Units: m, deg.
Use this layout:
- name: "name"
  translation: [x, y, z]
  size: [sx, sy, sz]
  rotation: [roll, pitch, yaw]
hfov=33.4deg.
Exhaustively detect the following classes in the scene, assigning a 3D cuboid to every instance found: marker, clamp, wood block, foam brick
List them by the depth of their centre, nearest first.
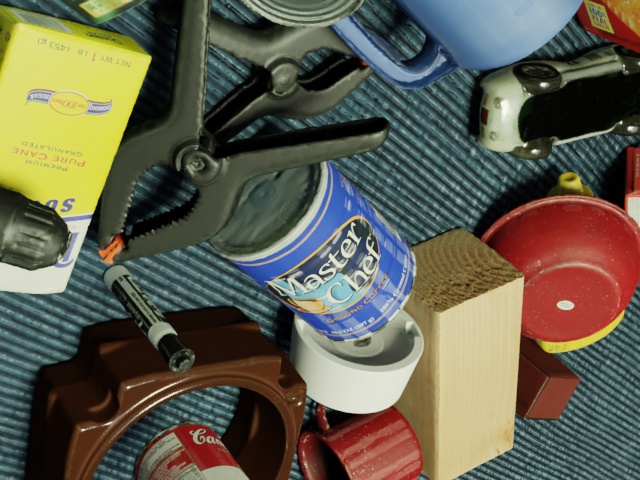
- name: "clamp"
  translation: [-0.068, -0.055, 0.705]
  size: [0.164, 0.036, 0.210]
  rotation: [33, 113, -15]
- name: "marker"
  translation: [-0.118, 0.054, 0.733]
  size: [0.020, 0.121, 0.020]
  rotation: [-18, 127, -26]
- name: "clamp"
  translation: [-0.037, -0.124, 0.734]
  size: [0.171, 0.039, 0.120]
  rotation: [-23, 134, -19]
- name: "wood block"
  translation: [0.117, 0.106, 0.959]
  size: [0.090, 0.090, 0.206]
  rotation: [-22, 130, -23]
- name: "foam brick"
  translation: [0.203, 0.135, 1.049]
  size: [0.051, 0.078, 0.053]
  rotation: [8, 115, -40]

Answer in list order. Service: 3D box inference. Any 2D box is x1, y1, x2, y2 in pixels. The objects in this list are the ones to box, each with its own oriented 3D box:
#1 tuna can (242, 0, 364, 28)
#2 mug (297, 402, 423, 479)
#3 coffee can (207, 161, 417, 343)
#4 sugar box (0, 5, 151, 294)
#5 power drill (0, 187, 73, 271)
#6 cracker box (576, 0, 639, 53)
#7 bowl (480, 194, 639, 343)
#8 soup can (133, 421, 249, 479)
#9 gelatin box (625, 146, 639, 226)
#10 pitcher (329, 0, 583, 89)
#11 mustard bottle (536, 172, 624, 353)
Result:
- name: "tuna can"
  translation: [-0.011, -0.168, 0.627]
  size: [0.086, 0.033, 0.086]
  rotation: [7, 144, 5]
- name: "mug"
  translation: [0.034, 0.186, 0.963]
  size: [0.081, 0.093, 0.117]
  rotation: [-23, 94, -28]
- name: "coffee can"
  translation: [-0.005, 0.001, 0.793]
  size: [0.103, 0.103, 0.140]
  rotation: [-47, 135, 0]
- name: "sugar box"
  translation: [-0.181, -0.051, 0.672]
  size: [0.093, 0.048, 0.176]
  rotation: [8, 112, -39]
- name: "power drill"
  translation: [-0.259, 0.033, 0.628]
  size: [0.184, 0.057, 0.188]
  rotation: [20, 107, -14]
- name: "cracker box"
  translation: [0.241, -0.225, 0.780]
  size: [0.072, 0.164, 0.213]
  rotation: [-43, 134, -7]
- name: "bowl"
  translation: [0.216, 0.039, 0.950]
  size: [0.162, 0.055, 0.162]
  rotation: [0, 128, 0]
- name: "soup can"
  translation: [-0.079, 0.183, 0.741]
  size: [0.068, 0.102, 0.068]
  rotation: [-18, 127, -26]
- name: "gelatin box"
  translation: [0.307, -0.034, 1.018]
  size: [0.073, 0.030, 0.089]
  rotation: [-71, 155, -45]
- name: "pitcher"
  translation: [0.056, -0.216, 0.682]
  size: [0.242, 0.145, 0.149]
  rotation: [33, 56, -40]
- name: "mustard bottle"
  translation: [0.240, 0.016, 1.010]
  size: [0.096, 0.058, 0.191]
  rotation: [-22, 130, -10]
